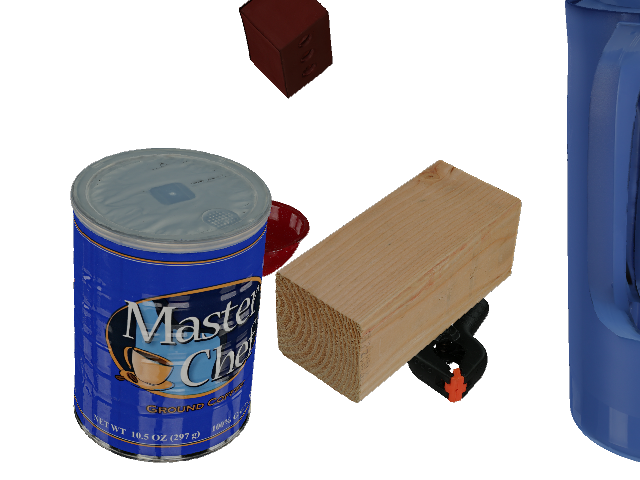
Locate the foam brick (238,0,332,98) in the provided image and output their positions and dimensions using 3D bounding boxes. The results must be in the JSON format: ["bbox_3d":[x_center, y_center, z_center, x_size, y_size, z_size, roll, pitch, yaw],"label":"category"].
[{"bbox_3d":[-0.026,-0.165,0.864,0.053,0.051,0.078,-39,-19,-11],"label":"foam brick"}]

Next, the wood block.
[{"bbox_3d":[0.066,0.029,0.885,0.091,0.090,0.205,30,48,32],"label":"wood block"}]

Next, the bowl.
[{"bbox_3d":[-0.095,0.003,1.315,0.162,0.055,0.162,2,26,-1],"label":"bowl"}]

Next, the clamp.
[{"bbox_3d":[0.132,0.101,1.074,0.120,0.039,0.171,-10,31,-9],"label":"clamp"}]

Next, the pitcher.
[{"bbox_3d":[0.183,-0.007,0.548,0.149,0.243,0.145,-4,18,-7],"label":"pitcher"}]

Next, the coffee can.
[{"bbox_3d":[-0.083,0.034,0.583,0.102,0.140,0.103,5,30,-3],"label":"coffee can"}]
